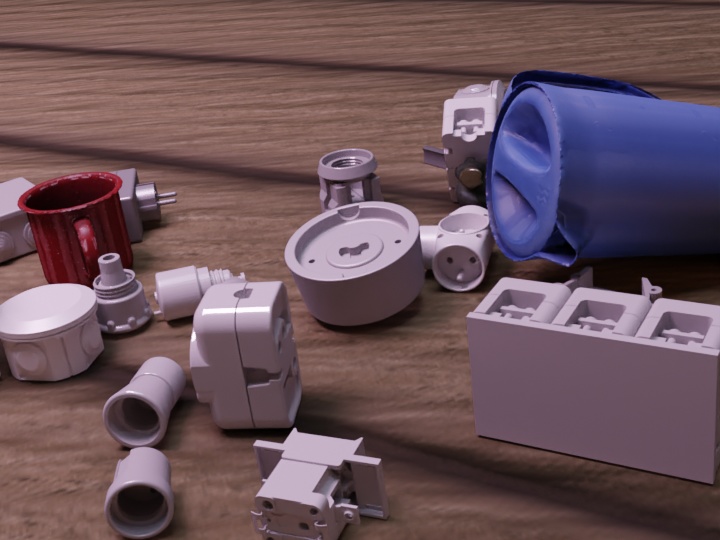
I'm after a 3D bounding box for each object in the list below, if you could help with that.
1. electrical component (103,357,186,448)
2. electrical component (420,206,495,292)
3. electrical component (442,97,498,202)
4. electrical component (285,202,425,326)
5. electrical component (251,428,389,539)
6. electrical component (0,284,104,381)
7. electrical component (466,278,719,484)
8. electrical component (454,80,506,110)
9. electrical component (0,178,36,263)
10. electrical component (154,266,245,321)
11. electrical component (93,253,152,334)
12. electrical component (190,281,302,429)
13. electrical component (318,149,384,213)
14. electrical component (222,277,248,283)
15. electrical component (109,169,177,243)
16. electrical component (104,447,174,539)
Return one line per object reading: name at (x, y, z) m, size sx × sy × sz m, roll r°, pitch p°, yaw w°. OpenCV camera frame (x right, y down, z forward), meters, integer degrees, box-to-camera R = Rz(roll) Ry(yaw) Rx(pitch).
electrical component at (-0.146, 0.088, 0.744) m, size 0.044 × 0.044 × 0.065 m, roll -2°, pitch 22°, yaw 10°
electrical component at (0.071, -0.019, 0.898) m, size 0.079 × 0.044 × 0.077 m, roll 0°, pitch 27°, yaw 16°
electrical component at (0.107, -0.116, 1.015) m, size 0.050 × 0.089 × 0.055 m, roll -2°, pitch 50°, yaw 11°
electrical component at (0.000, 0.000, 0.854) m, size 0.108 × 0.060 × 0.108 m, roll -11°, pitch 33°, yaw 7°
electrical component at (-0.028, 0.130, 0.627) m, size 0.081 × 0.042 × 0.063 m, roll 4°, pitch 30°, yaw 23°
electrical component at (-0.242, 0.047, 0.839) m, size 0.080 × 0.051 × 0.080 m, roll -6°, pitch 26°, yaw 3°
electrical component at (0.149, 0.062, 0.661) m, size 0.150 × 0.089 × 0.062 m, roll 8°, pitch 30°, yaw 28°
electrical component at (0.129, -0.154, 1.118) m, size 0.051 × 0.080 × 0.080 m, roll -5°, pitch 26°, yaw 18°
electrical component at (-0.353, -0.046, 1.060) m, size 0.100 × 0.048 × 0.100 m, roll -24°, pitch 31°, yaw -30°
electrical component at (-0.133, 0.016, 0.886) m, size 0.078 × 0.040 × 0.040 m, roll -12°, pitch 27°, yaw -9°
electrical component at (-0.198, 0.018, 0.875) m, size 0.048 × 0.062 × 0.048 m, roll -6°, pitch 26°, yaw 3°
electrical component at (-0.077, 0.058, 0.724) m, size 0.059 × 0.095 × 0.053 m, roll -3°, pitch 27°, yaw 9°
electrical component at (-0.010, -0.081, 1.029) m, size 0.058 × 0.057 × 0.078 m, roll -16°, pitch 28°, yaw -17°
electrical component at (-0.094, 0.035, 0.833) m, size 0.043 × 0.043 × 0.062 m, roll -12°, pitch 28°, yaw -10°
electrical component at (-0.219, -0.066, 1.065) m, size 0.076 × 0.047 × 0.083 m, roll -10°, pitch 26°, yaw -4°
electrical component at (-0.132, 0.133, 0.651) m, size 0.040 × 0.040 × 0.046 m, roll -10°, pitch 21°, yaw -4°
